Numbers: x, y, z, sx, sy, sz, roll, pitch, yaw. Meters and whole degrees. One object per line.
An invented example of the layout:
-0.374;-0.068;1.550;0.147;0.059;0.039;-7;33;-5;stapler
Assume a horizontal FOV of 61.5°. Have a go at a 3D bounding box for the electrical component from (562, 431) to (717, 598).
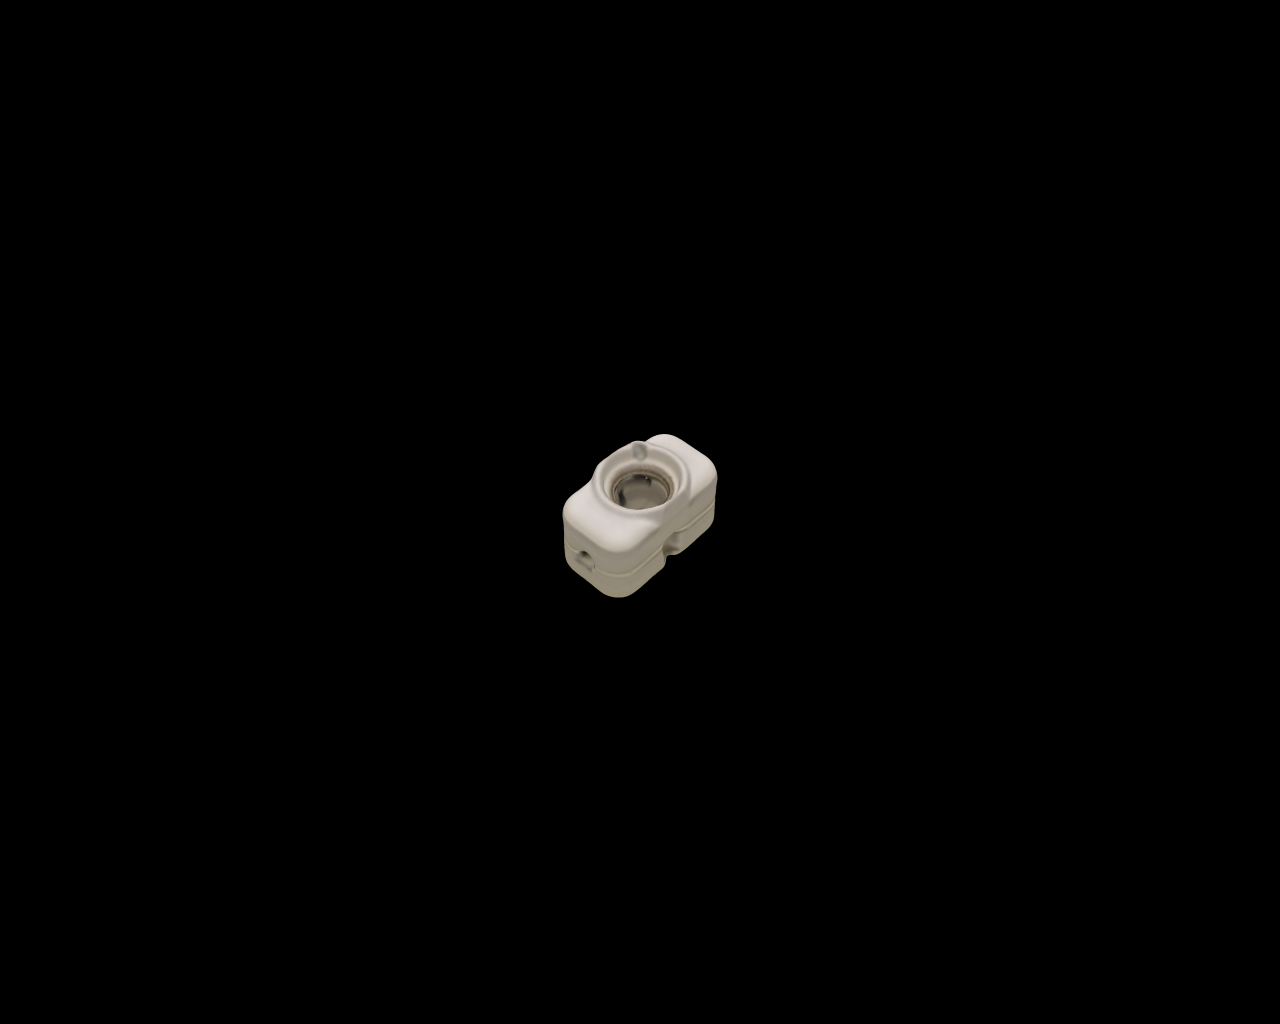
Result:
0.001;-0.003;0.650;0.054;0.059;0.095;36;58;27;electrical component
